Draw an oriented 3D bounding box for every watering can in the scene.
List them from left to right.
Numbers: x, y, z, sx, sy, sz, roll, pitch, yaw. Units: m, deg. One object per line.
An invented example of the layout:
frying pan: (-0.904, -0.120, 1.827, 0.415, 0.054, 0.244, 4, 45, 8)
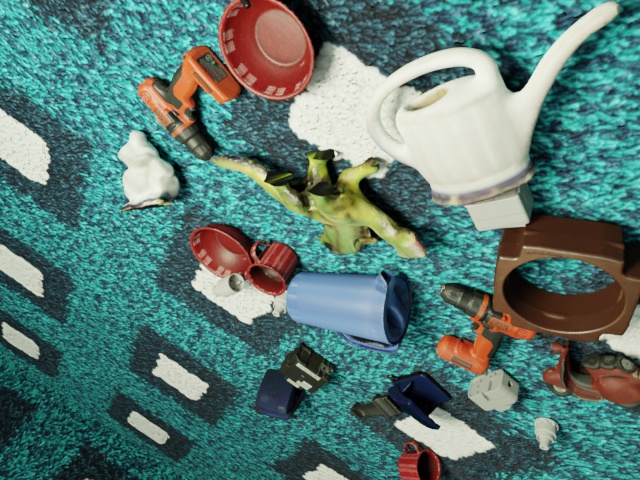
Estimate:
watering can: (0.226, -0.160, 0.689, 0.345, 0.106, 0.221, -10, 123, 38)

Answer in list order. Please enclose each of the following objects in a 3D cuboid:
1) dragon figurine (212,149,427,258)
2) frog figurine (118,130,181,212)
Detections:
dragon figurine: (0.003, -0.047, 0.944, 0.412, 0.124, 0.237, 15, 144, 30)
frog figurine: (-0.364, -0.147, 1.085, 0.136, 0.123, 0.160, -10, 87, 46)
